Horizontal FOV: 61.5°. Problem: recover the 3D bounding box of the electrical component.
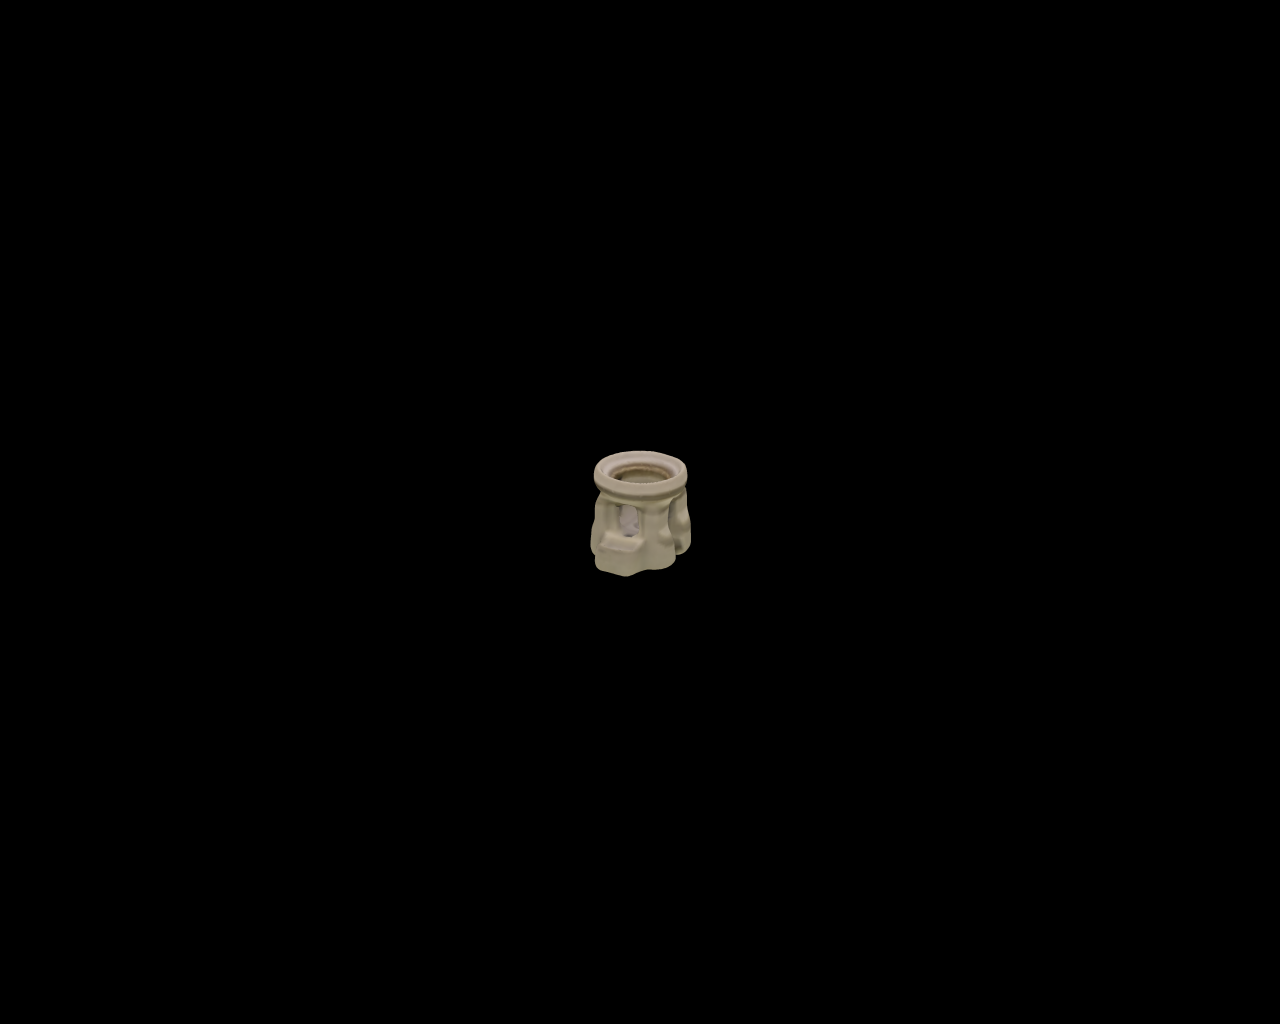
[{"bbox_3d":[0.001,-0.003,0.650,0.058,0.056,0.078,12,27,25],"label":"electrical component"}]
